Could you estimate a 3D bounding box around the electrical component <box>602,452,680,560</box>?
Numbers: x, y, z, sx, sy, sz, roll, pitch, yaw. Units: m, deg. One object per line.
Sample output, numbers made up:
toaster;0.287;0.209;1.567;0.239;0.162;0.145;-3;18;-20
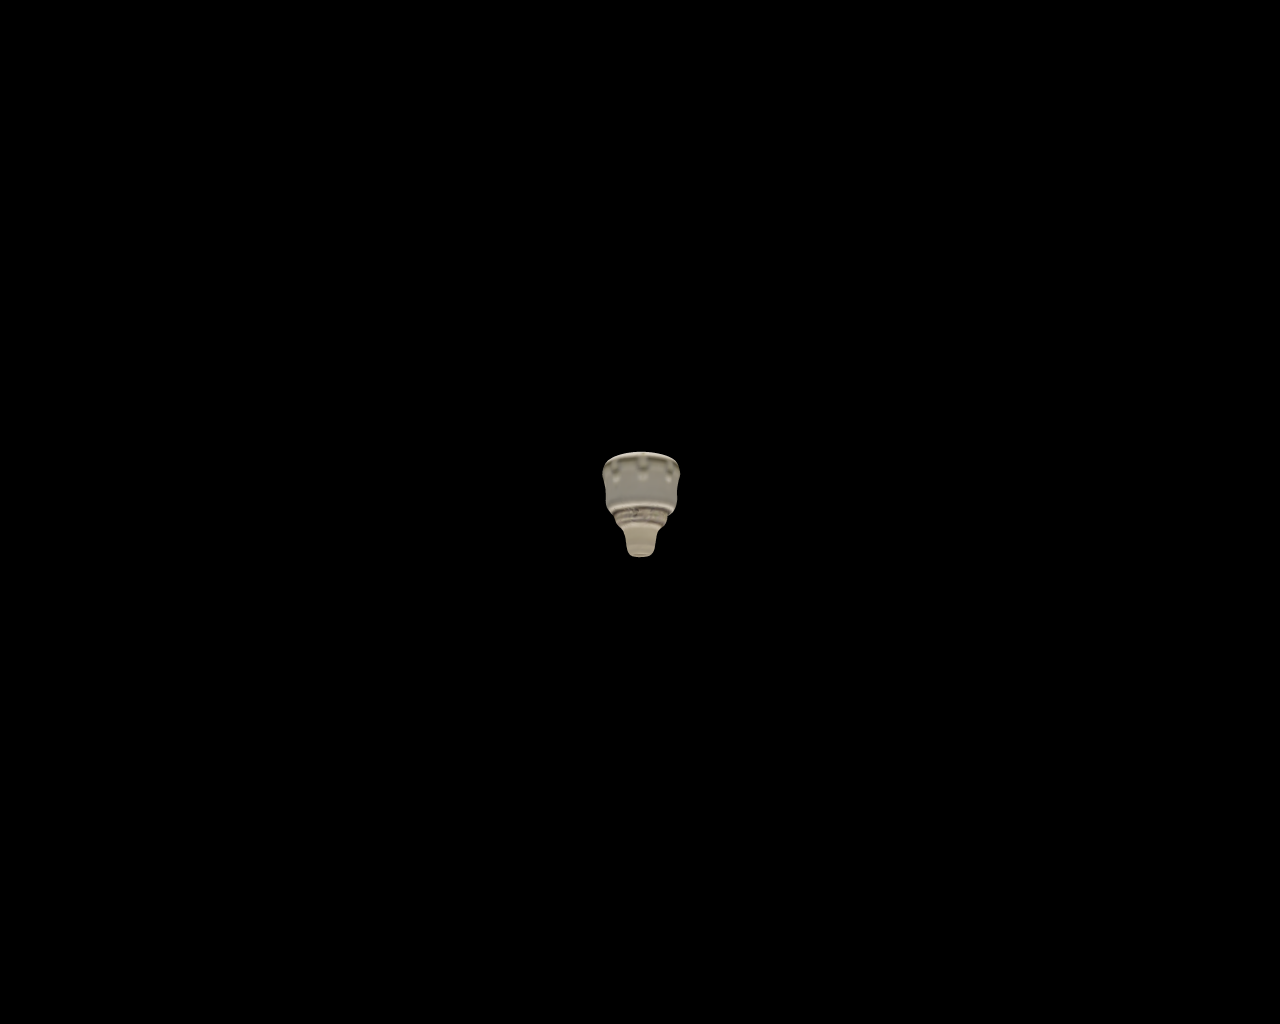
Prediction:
electrical component;0.001;-0.003;0.650;0.048;0.062;0.048;0;-15;0
